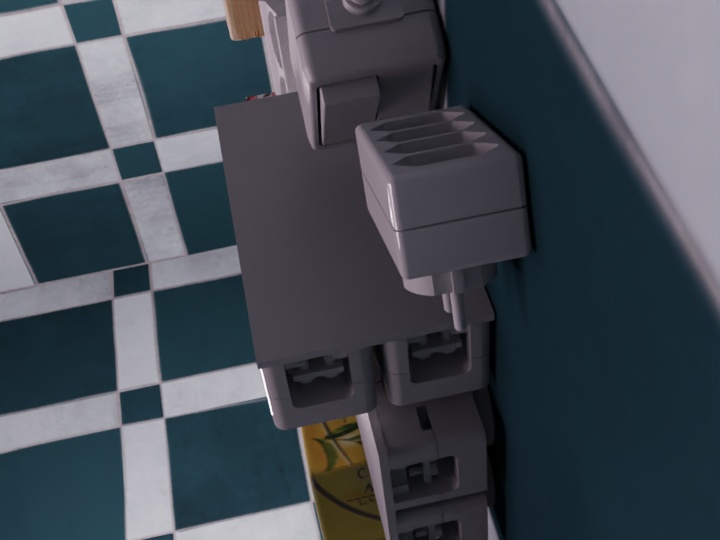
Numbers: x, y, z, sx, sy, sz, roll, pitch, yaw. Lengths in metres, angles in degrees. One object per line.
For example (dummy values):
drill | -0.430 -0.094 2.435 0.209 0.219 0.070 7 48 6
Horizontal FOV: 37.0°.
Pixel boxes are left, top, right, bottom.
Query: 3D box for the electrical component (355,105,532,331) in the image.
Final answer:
electrical component | 0.032 -0.014 0.410 0.083 0.047 0.075 -112 11 -68

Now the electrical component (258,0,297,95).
electrical component | -0.017 -0.109 0.665 0.078 0.063 0.121 -123 21 -58

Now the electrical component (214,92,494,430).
electrical component | -0.008 -0.014 0.549 0.060 0.105 0.186 83 174 -46

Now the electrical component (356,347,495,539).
electrical component | 0.025 0.056 0.600 0.186 0.060 0.105 -106 6 -46

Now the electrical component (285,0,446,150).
electrical component | 0.002 -0.096 0.486 0.096 0.062 0.061 94 164 -74
